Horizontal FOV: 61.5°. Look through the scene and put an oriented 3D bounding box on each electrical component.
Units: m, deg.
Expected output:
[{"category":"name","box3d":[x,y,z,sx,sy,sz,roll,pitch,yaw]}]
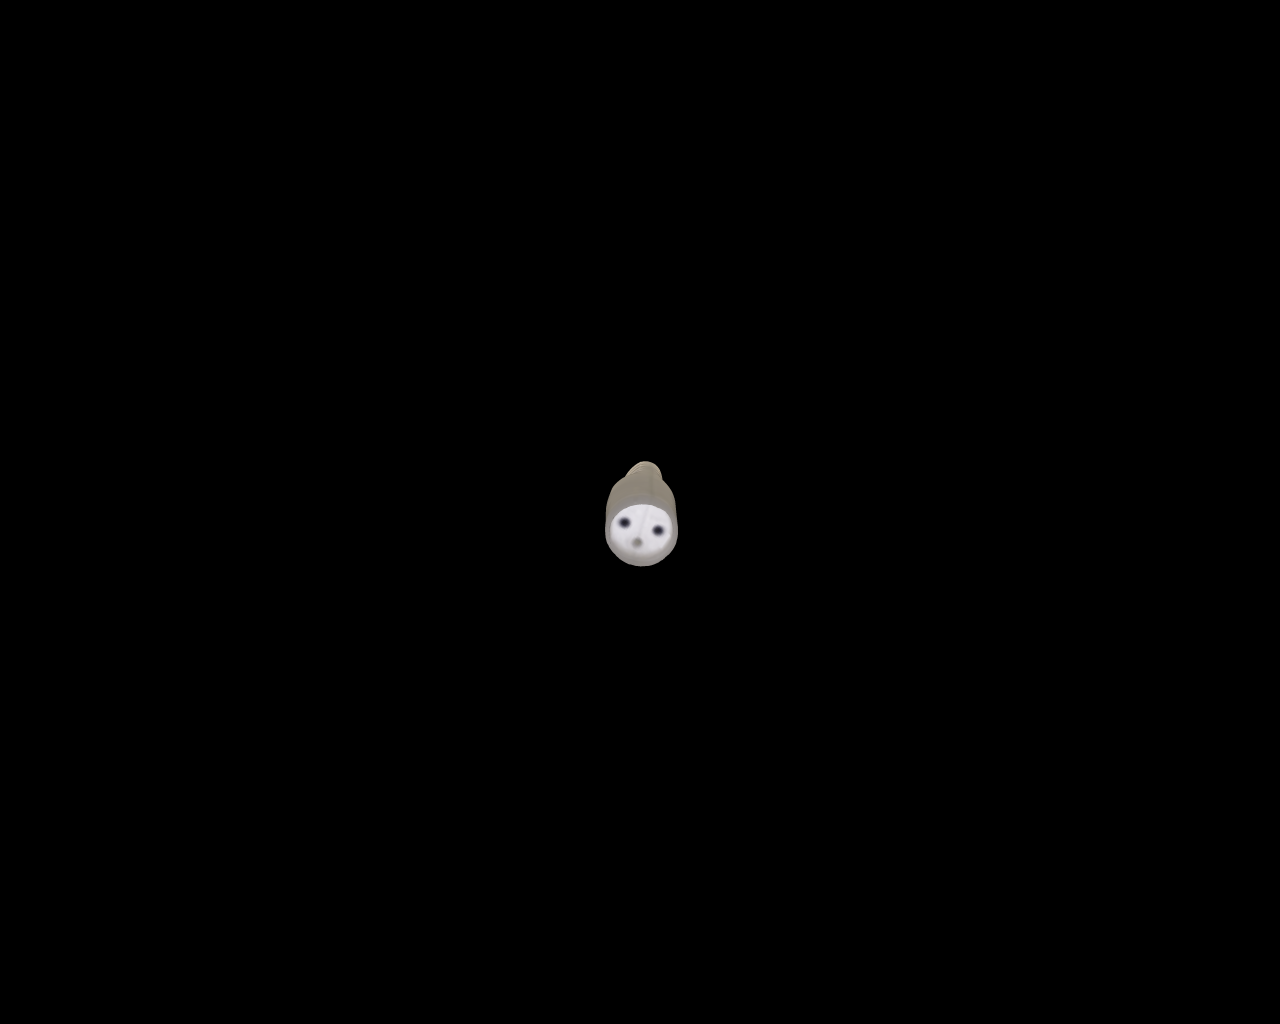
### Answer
[{"category":"electrical component","box3d":[0.001,-0.003,0.650,0.043,0.043,0.081,0,23,0]}]
